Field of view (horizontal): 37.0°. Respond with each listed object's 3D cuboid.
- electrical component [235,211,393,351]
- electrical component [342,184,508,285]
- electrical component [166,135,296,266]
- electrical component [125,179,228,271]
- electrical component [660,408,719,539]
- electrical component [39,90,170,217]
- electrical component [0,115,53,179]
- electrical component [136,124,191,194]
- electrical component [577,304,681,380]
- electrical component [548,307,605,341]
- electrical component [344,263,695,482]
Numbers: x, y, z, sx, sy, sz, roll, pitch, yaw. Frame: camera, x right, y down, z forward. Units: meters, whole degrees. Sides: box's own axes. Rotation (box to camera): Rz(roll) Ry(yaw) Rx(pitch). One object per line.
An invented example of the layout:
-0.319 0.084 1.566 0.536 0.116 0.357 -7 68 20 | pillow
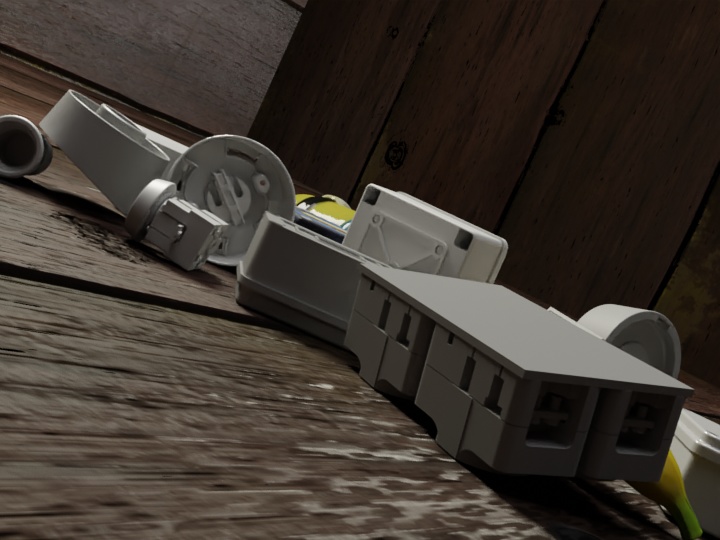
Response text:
-0.025 0.011 0.729 0.113 0.057 0.078 24 5 -10 | electrical component
0.038 0.006 0.802 0.109 0.108 0.056 28 8 35 | electrical component
-0.104 -0.055 0.836 0.099 0.099 0.064 23 -1 -19 | electrical component
-0.128 -0.031 0.742 0.055 0.048 0.066 33 5 3 | electrical component
0.243 0.140 0.681 0.109 0.056 0.109 25 5 5 | electrical component
-0.194 -0.087 0.807 0.099 0.064 0.099 36 4 -3 | electrical component
-0.247 -0.087 0.784 0.044 0.044 0.065 24 0 -5 | electrical component
-0.167 -0.078 0.950 0.089 0.061 0.150 24 5 -17 | electrical component
0.233 0.083 0.984 0.108 0.108 0.060 22 0 -33 | electrical component
0.145 0.077 0.820 0.063 0.079 0.121 46 1 -11 | electrical component
0.077 0.056 0.603 0.105 0.060 0.186 9 12 -27 | electrical component
